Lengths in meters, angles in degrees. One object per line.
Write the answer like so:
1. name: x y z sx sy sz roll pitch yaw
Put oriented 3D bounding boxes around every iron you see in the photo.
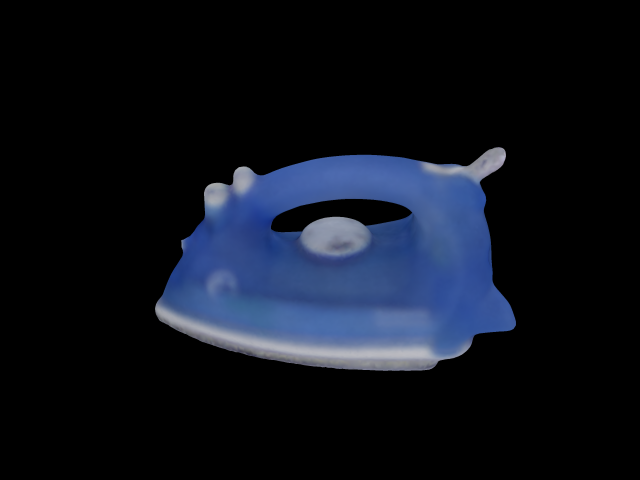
1. iron: 0.004 0.001 0.400 0.258 0.141 0.118 0 32 0
